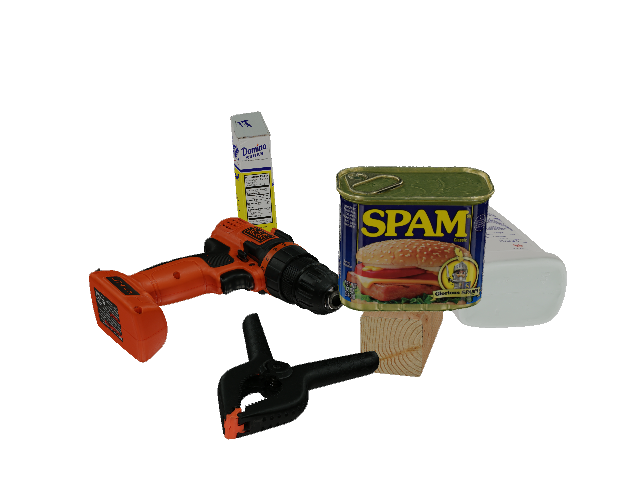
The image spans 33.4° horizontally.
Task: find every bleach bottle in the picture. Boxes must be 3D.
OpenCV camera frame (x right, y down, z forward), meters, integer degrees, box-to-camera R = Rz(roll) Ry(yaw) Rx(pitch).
[{"bbox_3d":[0.131,-0.008,1.004,0.102,0.068,0.251,-2,26,-14],"label":"bleach bottle"}]

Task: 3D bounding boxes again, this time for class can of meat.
[{"bbox_3d":[0.061,-0.001,0.711,0.102,0.084,0.057,0,24,-1],"label":"can of meat"}]

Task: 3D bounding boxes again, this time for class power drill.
[{"bbox_3d":[-0.094,0.044,0.943,0.187,0.057,0.185,-19,27,-31],"label":"power drill"}]

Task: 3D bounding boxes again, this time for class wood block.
[{"bbox_3d":[0.126,0.118,1.605,0.091,0.090,0.206,4,20,14],"label":"wood block"}]

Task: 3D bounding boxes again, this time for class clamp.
[{"bbox_3d":[-0.036,0.146,1.121,0.165,0.036,0.209,12,26,13],"label":"clamp"}]

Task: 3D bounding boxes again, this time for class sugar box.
[{"bbox_3d":[-0.081,-0.060,1.311,0.048,0.176,0.093,-9,25,-7],"label":"sugar box"}]
